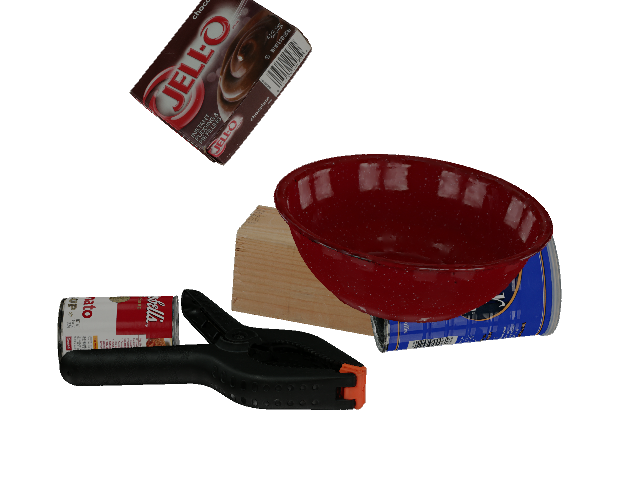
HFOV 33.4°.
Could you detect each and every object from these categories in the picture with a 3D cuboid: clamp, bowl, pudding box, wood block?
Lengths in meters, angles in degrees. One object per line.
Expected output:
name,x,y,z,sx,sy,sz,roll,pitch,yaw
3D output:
clamp,-0.060,0.082,0.785,0.210,0.036,0.164,8,20,19
bowl,0.051,0.003,0.627,0.162,0.055,0.162,5,25,-2
pudding box,-0.074,-0.125,0.791,0.090,0.113,0.039,38,-2,29
wood block,0.022,0.034,1.090,0.206,0.091,0.090,10,22,9

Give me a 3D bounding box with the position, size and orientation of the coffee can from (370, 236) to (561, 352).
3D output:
coffee can,0.112,0.034,0.870,0.140,0.103,0.103,-6,0,-4

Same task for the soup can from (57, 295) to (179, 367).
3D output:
soup can,-0.178,0.084,0.950,0.102,0.068,0.068,0,0,-5
